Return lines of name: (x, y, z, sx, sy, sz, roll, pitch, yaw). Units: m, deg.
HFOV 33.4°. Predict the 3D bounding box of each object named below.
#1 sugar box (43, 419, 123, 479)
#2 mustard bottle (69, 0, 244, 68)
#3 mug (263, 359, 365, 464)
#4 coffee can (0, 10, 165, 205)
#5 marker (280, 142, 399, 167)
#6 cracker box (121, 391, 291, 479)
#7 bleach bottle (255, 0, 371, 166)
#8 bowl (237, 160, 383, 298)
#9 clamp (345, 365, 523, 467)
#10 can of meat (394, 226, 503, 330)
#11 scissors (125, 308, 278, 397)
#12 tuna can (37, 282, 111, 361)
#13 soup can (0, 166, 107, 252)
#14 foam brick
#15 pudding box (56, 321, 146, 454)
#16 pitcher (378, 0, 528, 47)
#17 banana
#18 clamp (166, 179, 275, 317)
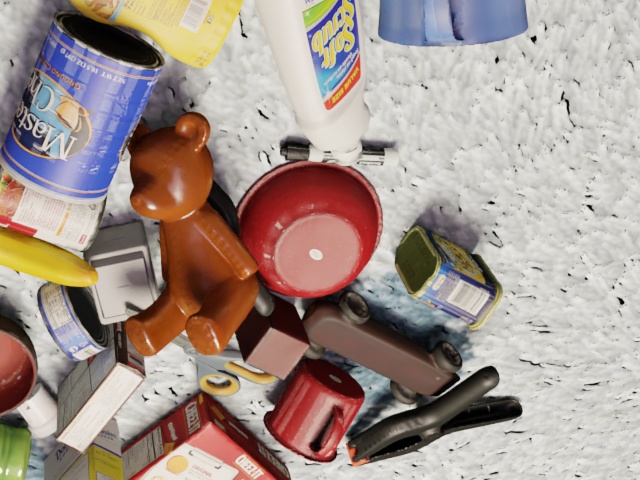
sugar box: (-0.245, 0.265, 1.105, 0.048, 0.176, 0.093, 35, 106, -25)
mustard bottle: (-0.164, -0.229, 0.919, 0.191, 0.058, 0.096, 22, 110, -24)
mug: (-0.001, 0.189, 1.159, 0.093, 0.117, 0.081, 24, 105, -20)
coffee can: (-0.211, -0.117, 0.944, 0.102, 0.103, 0.140, 20, 112, -23)
marker: (0.019, -0.085, 1.066, 0.121, 0.020, 0.020, 2, 118, -14)
cracker box: (-0.160, 0.292, 1.202, 0.214, 0.072, 0.164, -37, 121, 7)
bleach bottle: (0.003, -0.182, 0.975, 0.102, 0.068, 0.251, -40, 131, -28)
bowl: (-0.007, 0.001, 1.087, 0.162, 0.055, 0.162, -5, 119, -10)
clamp: (0.127, 0.204, 1.215, 0.210, 0.036, 0.164, -21, 151, 4)
can of meat: (0.131, 0.037, 1.113, 0.083, 0.102, 0.057, 27, 108, -23)
scissors: (-0.137, 0.123, 1.116, 0.201, 0.016, 0.096, 22, 136, -31)
tuna can: (-0.243, 0.076, 1.053, 0.034, 0.086, 0.086, -27, 121, 4)
soup can: (-0.259, -0.035, 0.999, 0.102, 0.068, 0.069, 21, 112, -24)
foam brick: (-0.052, 0.098, 1.117, 0.051, 0.078, 0.053, 27, 110, -27)
pudding box: (-0.226, 0.148, 1.095, 0.039, 0.090, 0.114, 31, 107, -26)
pitcher: (0.108, -0.287, 0.897, 0.144, 0.149, 0.243, -17, 116, -26)
banana: (-0.304, 0.005, 1.005, 0.197, 0.070, 0.037, 20, 93, -11)
clamp: (-0.105, 0.008, 1.060, 0.120, 0.039, 0.171, 3, 118, 5)
